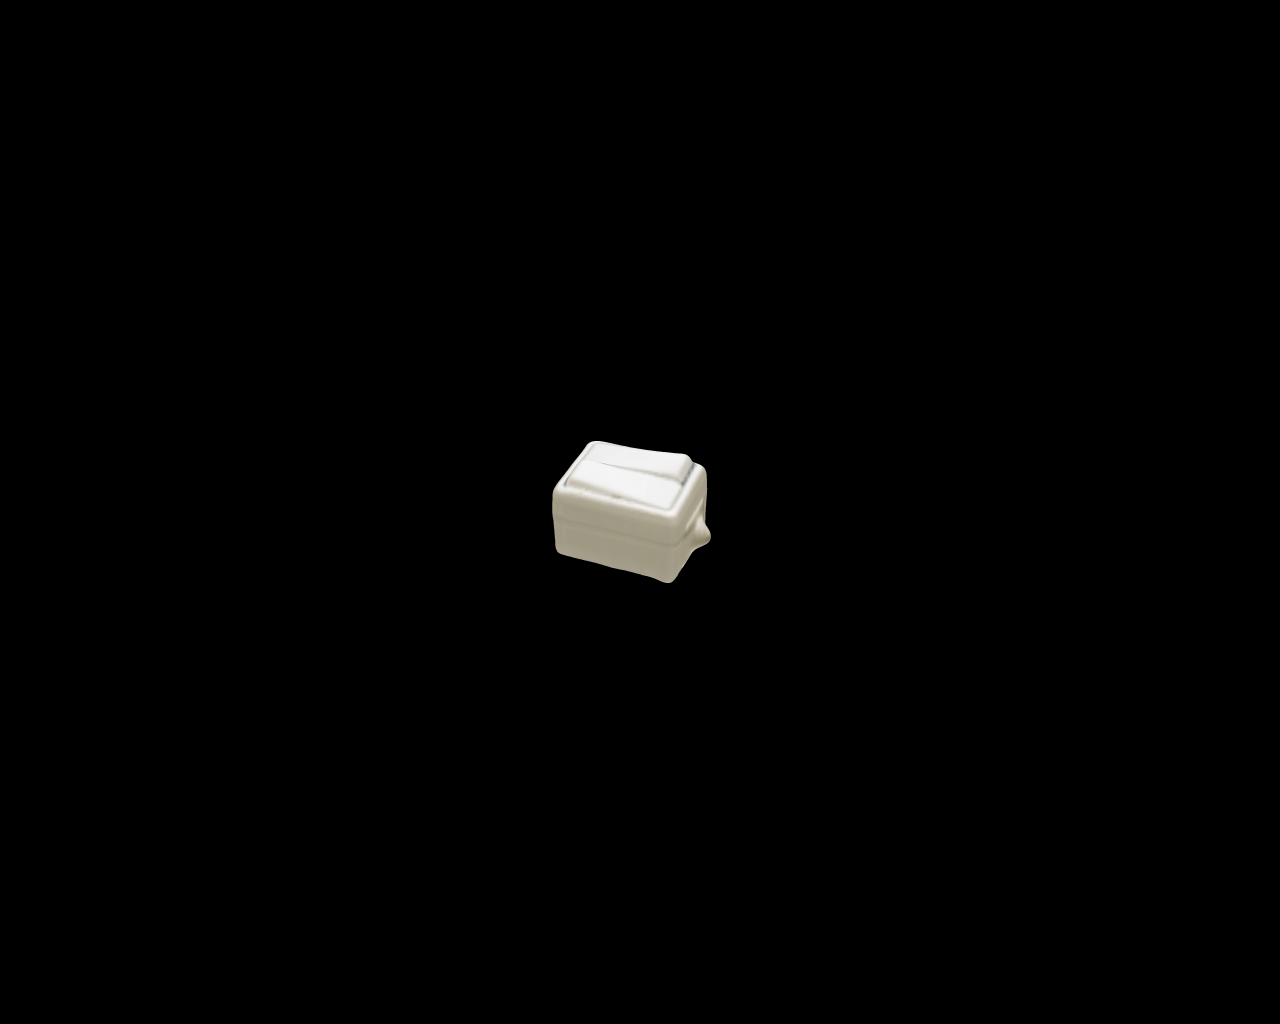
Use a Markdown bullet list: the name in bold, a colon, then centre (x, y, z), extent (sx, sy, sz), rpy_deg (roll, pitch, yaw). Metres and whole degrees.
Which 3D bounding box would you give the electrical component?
- **electrical component**: centre (0.001, -0.003, 0.650), extent (0.096, 0.061, 0.062), rpy_deg (14, 40, 17)
